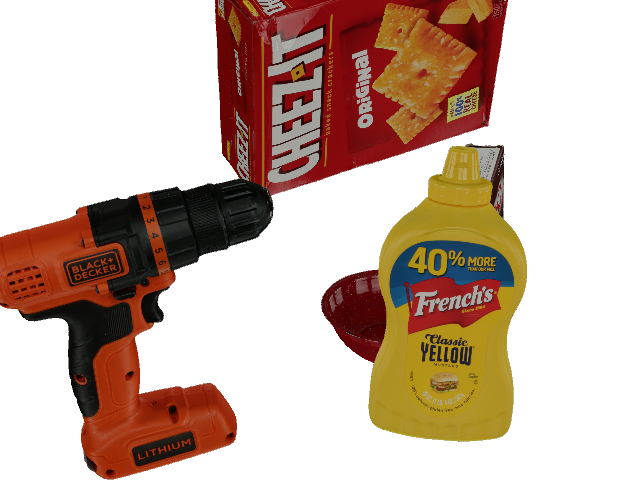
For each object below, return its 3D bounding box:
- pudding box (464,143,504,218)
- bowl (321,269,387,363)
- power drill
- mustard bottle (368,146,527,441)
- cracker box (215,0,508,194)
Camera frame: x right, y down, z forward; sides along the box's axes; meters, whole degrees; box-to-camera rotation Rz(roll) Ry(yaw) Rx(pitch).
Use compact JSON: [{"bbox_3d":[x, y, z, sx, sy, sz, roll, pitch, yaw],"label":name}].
[{"bbox_3d":[0.134,-0.017,0.925,0.039,0.090,0.113,6,40,14],"label":"pudding box"},{"bbox_3d":[0.081,0.093,1.198,0.162,0.055,0.162,0,28,0],"label":"bowl"},{"bbox_3d":[-0.109,0.057,0.703,0.184,0.187,0.057,-14,28,-8],"label":"power drill"},{"bbox_3d":[0.085,0.034,0.701,0.096,0.192,0.058,5,15,5],"label":"mustard bottle"},{"bbox_3d":[0.033,-0.136,0.800,0.213,0.164,0.072,-19,49,-20],"label":"cracker box"}]
